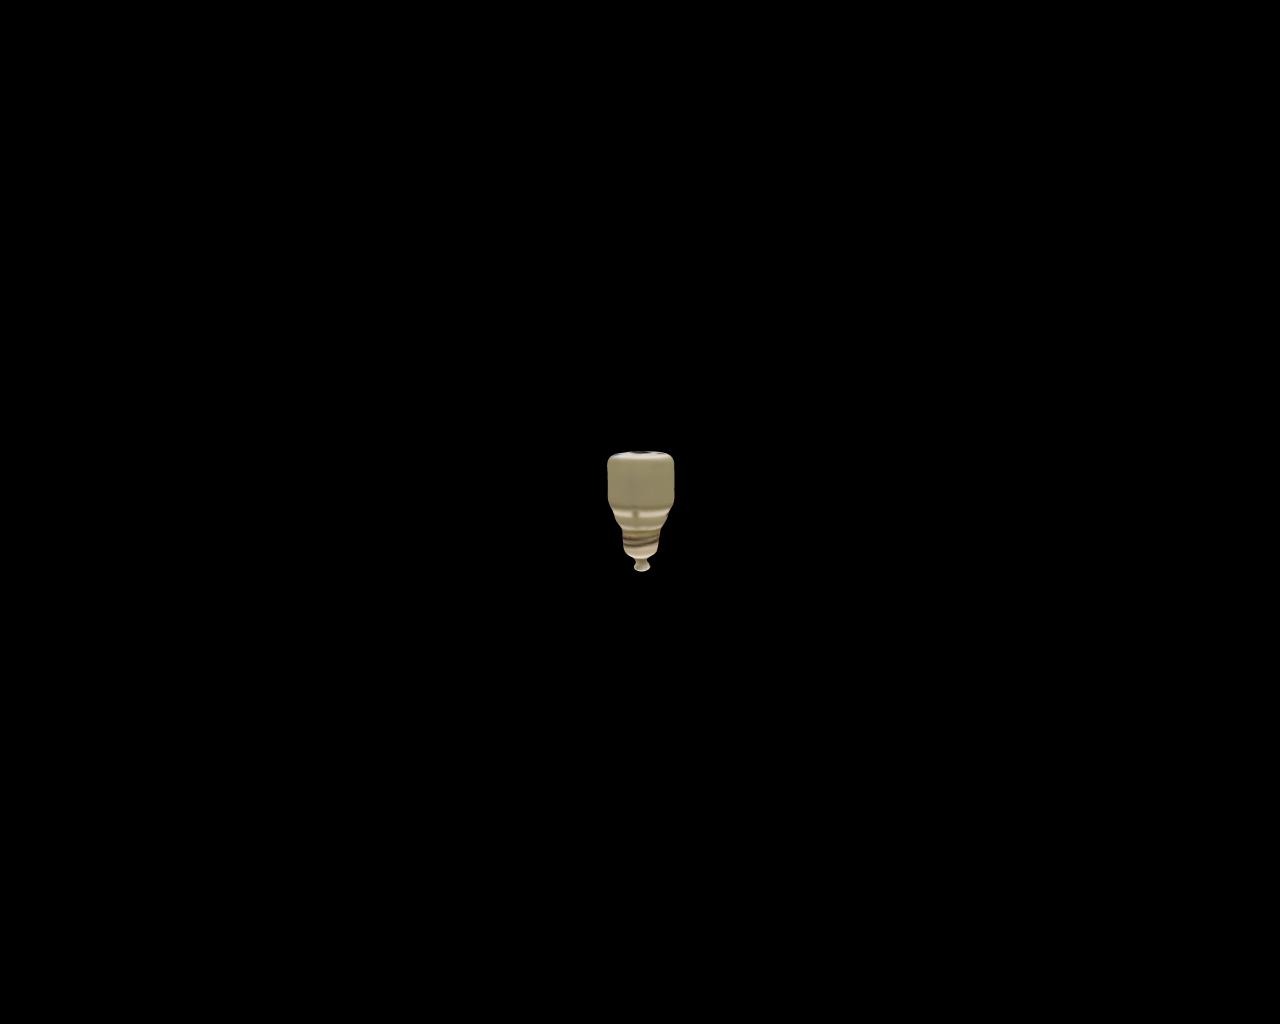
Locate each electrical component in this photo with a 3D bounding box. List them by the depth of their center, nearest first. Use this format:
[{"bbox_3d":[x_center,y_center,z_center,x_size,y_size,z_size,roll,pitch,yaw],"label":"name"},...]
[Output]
[{"bbox_3d":[0.001,-0.003,0.650,0.040,0.078,0.040,0,9,0],"label":"electrical component"}]
